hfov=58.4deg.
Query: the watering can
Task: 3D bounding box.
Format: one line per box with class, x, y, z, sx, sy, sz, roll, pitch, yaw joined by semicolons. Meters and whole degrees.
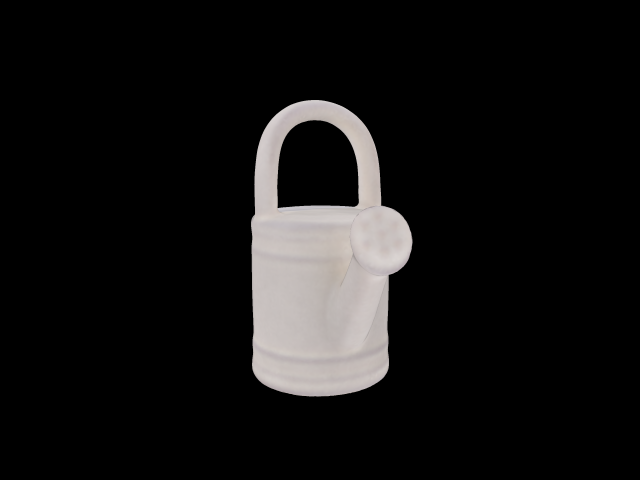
watering can;0.006;0.001;0.401;0.172;0.194;0.101;10;14;44
